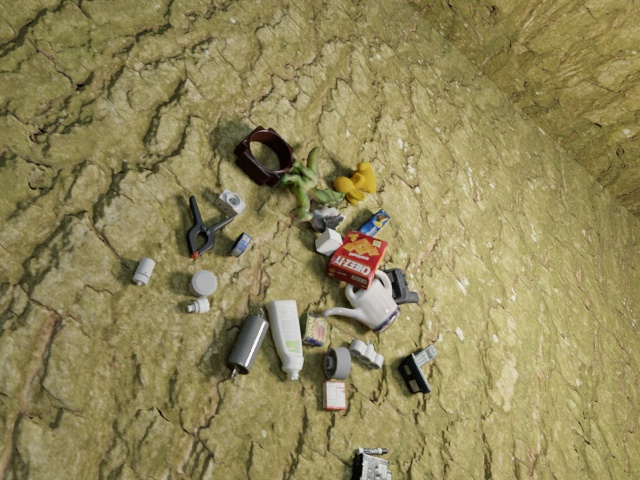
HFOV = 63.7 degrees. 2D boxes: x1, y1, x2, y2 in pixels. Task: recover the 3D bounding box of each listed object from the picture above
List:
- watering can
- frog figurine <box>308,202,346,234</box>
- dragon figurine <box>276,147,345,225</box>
[{"bbox_3d":[0.165,0.247,1.877,0.225,0.102,0.353,51,51,3],"label":"watering can"},{"bbox_3d":[0.006,-0.099,1.976,0.138,0.120,0.162,-18,42,-31],"label":"frog figurine"},{"bbox_3d":[-0.016,-0.202,1.945,0.243,0.119,0.419,35,49,4],"label":"dragon figurine"}]
